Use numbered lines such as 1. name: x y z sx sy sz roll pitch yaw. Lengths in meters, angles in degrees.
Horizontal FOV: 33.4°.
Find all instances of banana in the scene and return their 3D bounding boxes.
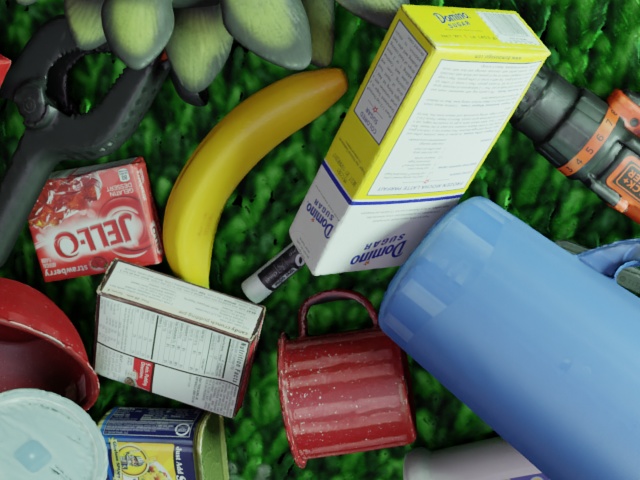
1. banana: -0.056 -0.043 0.718 0.069 0.037 0.198 24 112 -18

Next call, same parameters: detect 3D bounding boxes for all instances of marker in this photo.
1. marker: -0.005 0.001 0.730 0.121 0.020 0.020 -39 98 18

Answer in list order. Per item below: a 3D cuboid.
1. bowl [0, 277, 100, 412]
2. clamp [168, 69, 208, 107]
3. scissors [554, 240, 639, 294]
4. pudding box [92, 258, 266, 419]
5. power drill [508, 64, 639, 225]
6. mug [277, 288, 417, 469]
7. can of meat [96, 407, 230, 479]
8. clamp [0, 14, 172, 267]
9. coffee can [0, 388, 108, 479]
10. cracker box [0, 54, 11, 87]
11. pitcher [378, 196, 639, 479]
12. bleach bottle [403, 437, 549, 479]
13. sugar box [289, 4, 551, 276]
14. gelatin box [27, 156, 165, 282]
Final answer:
1. bowl: -0.231 0.072 0.748 0.162 0.055 0.162 2 143 2
2. clamp: -0.096 -0.182 0.678 0.120 0.039 0.171 -41 104 12
3. scissors: 0.261 0.032 0.699 0.201 0.016 0.096 39 107 -4
4. pudding box: -0.100 0.070 0.742 0.113 0.039 0.090 17 132 2
5. power drill: 0.216 -0.105 0.642 0.184 0.057 0.188 36 112 -7
6. mug: 0.018 0.091 0.724 0.081 0.093 0.117 -9 82 7
7. can of meat: -0.115 0.172 0.783 0.084 0.057 0.102 -1 107 12
8. clamp: -0.180 -0.077 0.699 0.210 0.036 0.164 -16 91 22
9. coffee can: -0.218 0.184 0.754 0.103 0.102 0.140 32 134 -2
10. cracker box: -0.326 -0.099 0.698 0.214 0.072 0.164 34 109 15
11. pitcher: 0.165 0.074 0.651 0.243 0.149 0.145 38 132 15
12. bleach bottle: 0.190 0.163 0.729 0.251 0.068 0.102 -18 100 11
13. sugar box: 0.055 -0.056 0.640 0.048 0.093 0.176 59 137 31
14. gelatin box: -0.157 -0.014 0.744 0.089 0.030 0.073 -8 106 13
